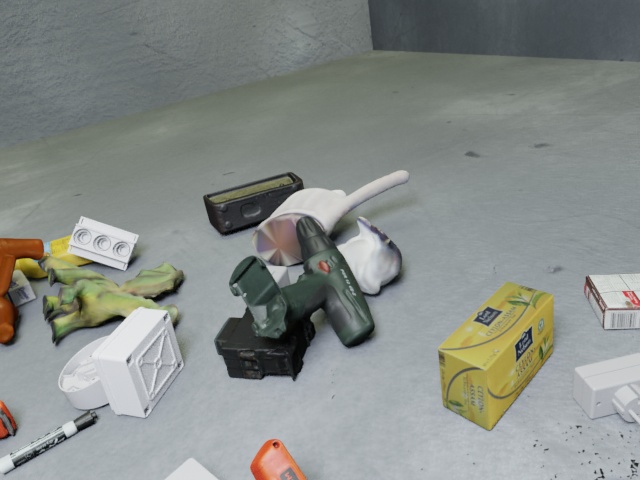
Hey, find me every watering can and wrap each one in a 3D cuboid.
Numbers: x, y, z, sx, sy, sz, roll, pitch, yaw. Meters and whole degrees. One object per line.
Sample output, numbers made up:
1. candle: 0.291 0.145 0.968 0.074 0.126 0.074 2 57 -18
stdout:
1. watering can: 0.003 -0.052 1.038 0.345 0.103 0.229 -18 20 26

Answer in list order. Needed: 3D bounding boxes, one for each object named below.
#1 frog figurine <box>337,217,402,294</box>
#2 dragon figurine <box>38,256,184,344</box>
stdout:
1. frog figurine: 0.059 0.050 0.893 0.159 0.121 0.139 -49 40 3
2. dragon figurine: -0.382 0.088 0.969 0.243 0.120 0.415 -5 24 -32
